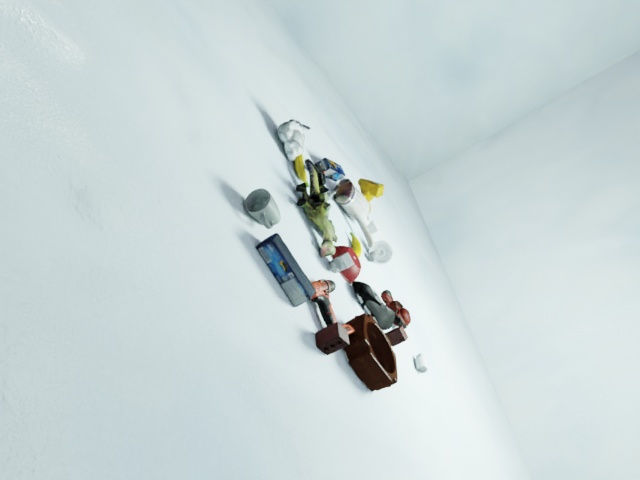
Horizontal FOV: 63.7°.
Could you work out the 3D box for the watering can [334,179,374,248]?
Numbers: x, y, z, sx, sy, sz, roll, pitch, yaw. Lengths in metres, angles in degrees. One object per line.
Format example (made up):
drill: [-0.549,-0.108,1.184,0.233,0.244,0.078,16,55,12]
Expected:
watering can: [0.162,-0.136,2.301,0.221,0.103,0.356,44,23,-36]

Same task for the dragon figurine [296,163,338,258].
dragon figurine: [0.006,-0.096,1.912,0.420,0.122,0.237,-92,164,-51]

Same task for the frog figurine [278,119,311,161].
frog figurine: [-0.113,-0.385,2.031,0.136,0.123,0.160,31,69,-70]
